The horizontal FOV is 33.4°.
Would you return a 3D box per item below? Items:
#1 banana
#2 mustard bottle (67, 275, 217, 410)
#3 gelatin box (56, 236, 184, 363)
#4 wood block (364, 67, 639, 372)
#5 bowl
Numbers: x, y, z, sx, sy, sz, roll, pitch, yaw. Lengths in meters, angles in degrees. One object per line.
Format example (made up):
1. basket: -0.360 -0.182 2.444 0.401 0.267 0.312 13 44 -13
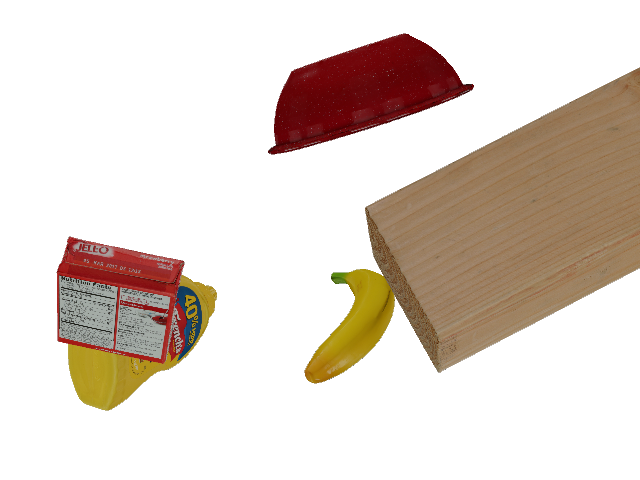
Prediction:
1. banana: 0.033 0.072 0.981 0.070 0.037 0.197 -25 17 18
2. mustard bottle: -0.159 0.082 1.026 0.058 0.096 0.191 11 22 26
3. gelatin box: -0.128 0.039 0.679 0.073 0.030 0.089 12 -37 -5
4. wood block: 0.140 -0.015 0.642 0.206 0.091 0.090 -27 -21 -4
5. bowl: 0.029 -0.115 0.799 0.162 0.055 0.162 -18 8 2
